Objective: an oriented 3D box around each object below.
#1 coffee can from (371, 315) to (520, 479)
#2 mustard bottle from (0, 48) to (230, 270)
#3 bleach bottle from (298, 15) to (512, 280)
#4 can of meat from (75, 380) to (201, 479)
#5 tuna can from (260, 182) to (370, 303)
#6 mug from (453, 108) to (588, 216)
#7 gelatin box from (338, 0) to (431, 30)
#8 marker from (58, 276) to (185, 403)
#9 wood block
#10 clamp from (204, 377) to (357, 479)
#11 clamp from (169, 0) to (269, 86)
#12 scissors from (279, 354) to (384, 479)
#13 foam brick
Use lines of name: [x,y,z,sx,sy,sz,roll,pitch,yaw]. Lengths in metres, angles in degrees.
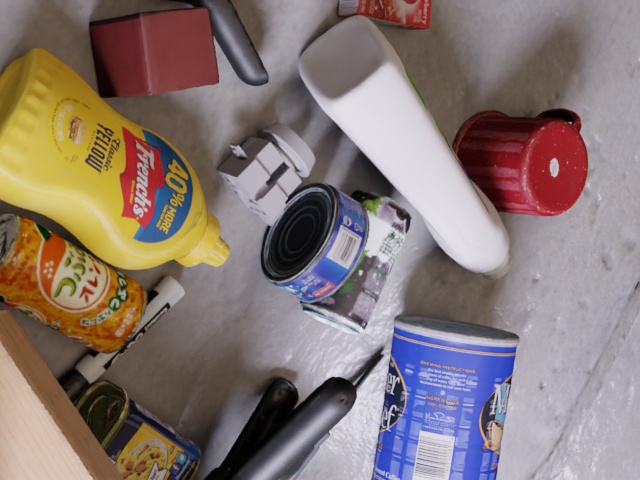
coffee can: [0.101,0.139,0.871,0.102,0.103,0.140,7,92,-36]
mustard bottle: [-0.133,-0.035,0.703,0.191,0.058,0.096,37,49,-35]
bleach bottle: [0.083,-0.057,0.846,0.068,0.103,0.250,-36,127,8]
can of meat: [-0.141,0.162,0.731,0.083,0.058,0.102,43,72,-34]
tuna can: [-0.005,0.001,0.787,0.033,0.086,0.086,31,78,-32]
mug: [0.180,-0.071,0.911,0.117,0.082,0.093,-44,119,-22]
gelatin box: [0.055,-0.214,0.834,0.073,0.030,0.089,2,95,-36]
marker: [-0.142,0.072,0.740,0.121,0.020,0.020,-46,119,-22]
wood block: [-0.171,0.151,0.630,0.090,0.090,0.206,-34,91,-7]
clamp: [-0.057,0.170,0.725,0.036,0.165,0.209,41,67,-6]
clamp: [-0.081,-0.183,0.738,0.171,0.039,0.120,16,85,-29]
scissors: [-0.006,0.154,0.819,0.016,0.096,0.201,37,73,9]
foam brick: [-0.109,-0.123,0.701,0.052,0.078,0.051,-14,103,-33]
